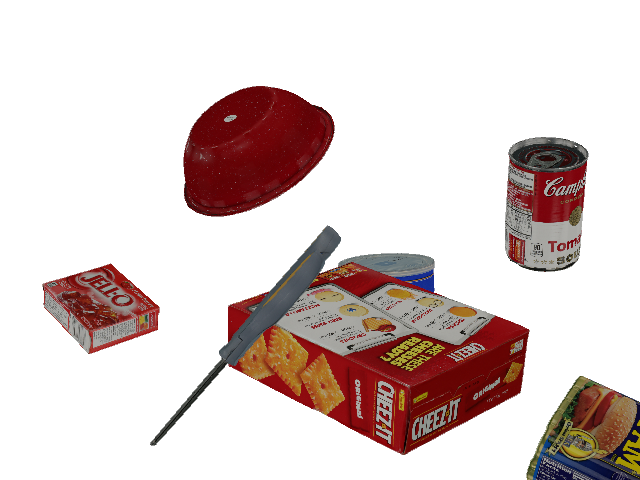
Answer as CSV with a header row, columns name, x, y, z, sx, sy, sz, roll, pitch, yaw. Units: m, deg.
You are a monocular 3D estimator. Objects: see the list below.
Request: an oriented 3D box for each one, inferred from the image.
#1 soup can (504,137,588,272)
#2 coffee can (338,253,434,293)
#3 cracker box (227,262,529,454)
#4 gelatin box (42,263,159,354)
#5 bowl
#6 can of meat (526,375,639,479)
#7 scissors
name,x,y,z,sx,sy,sz,roll,pitch,yaw
soup can,0.199,-0.032,0.948,0.068,0.102,0.068,-2,28,1
coffee can,0.073,0.091,1.145,0.103,0.140,0.103,-3,9,0
cracker box,0.047,0.096,0.940,0.163,0.072,0.214,-18,28,-42
gelatin box,-0.202,0.060,0.980,0.073,0.030,0.089,-18,39,-36
bowl,-0.071,-0.096,1.006,0.162,0.055,0.162,-21,35,15
can of meat,0.212,0.156,0.792,0.084,0.057,0.101,24,41,24
scissors,-0.053,0.070,0.724,0.016,0.202,0.096,40,-2,-3
